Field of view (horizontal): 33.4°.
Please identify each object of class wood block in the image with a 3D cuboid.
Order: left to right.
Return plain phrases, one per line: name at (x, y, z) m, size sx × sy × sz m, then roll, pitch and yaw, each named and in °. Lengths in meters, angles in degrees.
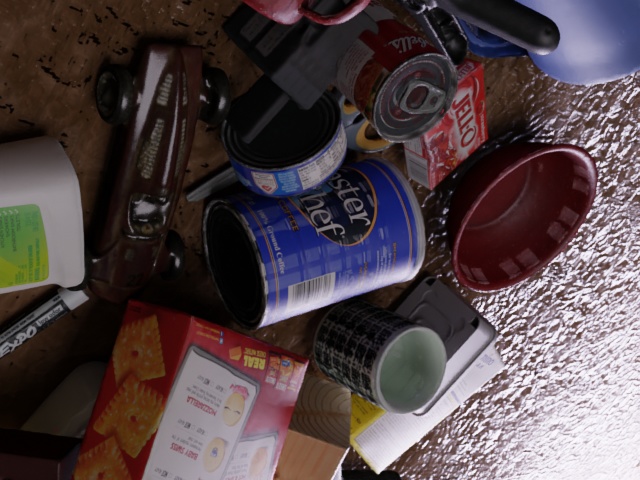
wood block at (-0.053, 0.224, 0.970) m, size 0.090 × 0.090 × 0.206 m, roll 21°, pitch 117°, yaw -9°

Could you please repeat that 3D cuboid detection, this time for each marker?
marker at (-0.223, 0.070, 0.774) m, size 0.121 × 0.020 × 0.020 m, roll -36°, pitch 140°, yaw -6°

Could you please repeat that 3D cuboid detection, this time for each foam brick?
foam brick at (-0.217, 0.171, 0.775) m, size 0.051 × 0.078 × 0.053 m, roll -39°, pitch 133°, yaw -79°

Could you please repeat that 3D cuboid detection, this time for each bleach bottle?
bleach bottle at (-0.273, 0.007, 0.646) m, size 0.250 × 0.068 × 0.103 m, roll -14°, pitch 134°, yaw -25°

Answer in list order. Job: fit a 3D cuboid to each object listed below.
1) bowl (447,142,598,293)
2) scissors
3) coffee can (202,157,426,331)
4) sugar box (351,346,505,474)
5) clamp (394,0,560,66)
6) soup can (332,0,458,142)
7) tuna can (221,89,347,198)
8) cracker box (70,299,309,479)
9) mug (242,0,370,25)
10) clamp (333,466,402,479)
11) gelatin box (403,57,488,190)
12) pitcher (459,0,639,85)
bowl at (0.170, -0.031, 0.962) m, size 0.161 × 0.055 × 0.162 m, roll -21°, pitch 136°, yaw -22°
scissors at (-0.003, -0.070, 0.822) m, size 0.201 × 0.016 × 0.096 m, roll -39°, pitch 140°, yaw -2°
coffee can at (-0.005, 0.001, 0.817) m, size 0.140 × 0.103 × 0.103 m, roll -17°, pitch 134°, yaw -26°
sugar box at (0.100, 0.152, 1.083) m, size 0.176 × 0.048 × 0.093 m, roll -41°, pitch 140°, yaw -5°
clamp at (0.080, -0.170, 0.716) m, size 0.171 × 0.120 × 0.039 m, roll 32°, pitch 73°, yaw -34°
soup can at (0.039, -0.122, 0.739) m, size 0.068 × 0.102 × 0.068 m, roll -21°, pitch 136°, yaw -22°
tuna can at (-0.024, -0.071, 0.749) m, size 0.086 × 0.086 × 0.034 m, roll -32°, pitch 142°, yaw -11°
cracker box at (-0.105, 0.167, 0.798) m, size 0.164 × 0.072 × 0.213 m, roll 29°, pitch 76°, yaw -56°
mug at (-0.015, -0.178, 0.643) m, size 0.082 × 0.117 × 0.093 m, roll -50°, pitch 171°, yaw 18°
clamp at (-0.016, 0.267, 1.103) m, size 0.164 × 0.036 × 0.209 m, roll -42°, pitch 138°, yaw 1°
gelatin box at (0.100, -0.094, 0.854) m, size 0.073 × 0.030 × 0.089 m, roll -42°, pitch 147°, yaw -20°
pitcher at (0.148, -0.219, 0.730) m, size 0.149 × 0.145 × 0.242 m, roll -54°, pitch 136°, yaw -2°
